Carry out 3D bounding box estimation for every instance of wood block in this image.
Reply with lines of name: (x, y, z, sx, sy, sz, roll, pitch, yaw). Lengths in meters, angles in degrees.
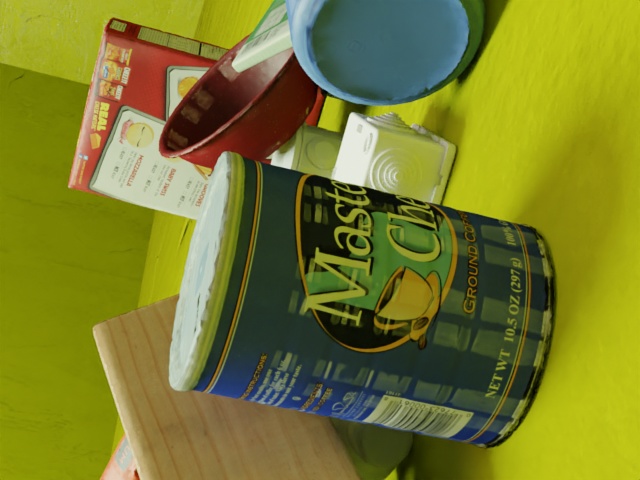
wood block: (-0.034, 0.123, 0.502, 0.206, 0.090, 0.091, -121, 17, -45)

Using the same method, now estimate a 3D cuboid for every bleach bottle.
bleach bottle: (-0.001, 0.101, 0.649, 0.251, 0.068, 0.102, -169, 84, -74)

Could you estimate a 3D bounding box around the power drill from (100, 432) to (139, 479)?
power drill: (-0.080, 0.187, 0.641, 0.184, 0.057, 0.188, -57, 34, 15)

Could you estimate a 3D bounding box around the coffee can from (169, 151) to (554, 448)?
coffee can: (0.015, 0.027, 0.463, 0.103, 0.140, 0.103, -168, 90, -78)

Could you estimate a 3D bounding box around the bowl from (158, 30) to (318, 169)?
bowl: (-0.054, -0.109, 0.860, 0.162, 0.055, 0.162, -36, 26, 20)

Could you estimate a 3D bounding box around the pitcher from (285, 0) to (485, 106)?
pitcher: (0.036, -0.191, 0.669, 0.145, 0.149, 0.243, -47, 32, 37)

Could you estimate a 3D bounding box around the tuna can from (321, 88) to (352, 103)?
tuna can: (0.028, -0.150, 0.835, 0.086, 0.033, 0.086, -167, 90, -78)

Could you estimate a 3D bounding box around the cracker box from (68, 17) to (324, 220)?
cracker box: (-0.121, -0.107, 1.040, 0.072, 0.213, 0.164, -98, 24, -64)
